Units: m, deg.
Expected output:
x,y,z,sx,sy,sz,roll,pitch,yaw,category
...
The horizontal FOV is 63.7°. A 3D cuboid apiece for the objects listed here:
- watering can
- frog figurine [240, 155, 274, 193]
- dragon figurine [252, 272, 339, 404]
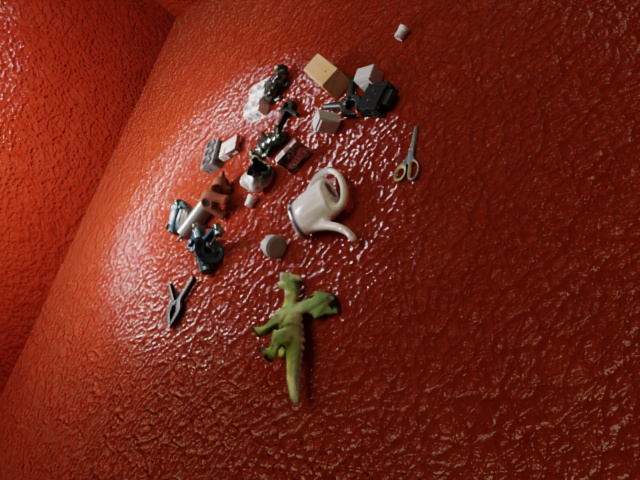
x,y,z,sx,sy,sz,roll,pitch,yaw,category
0.005,-0.081,1.606,0.222,0.103,0.356,-37,42,24,watering can
-0.248,-0.237,2.014,0.156,0.123,0.140,112,153,-53,frog figurine
-0.051,0.237,1.445,0.242,0.120,0.418,-42,41,5,dragon figurine
